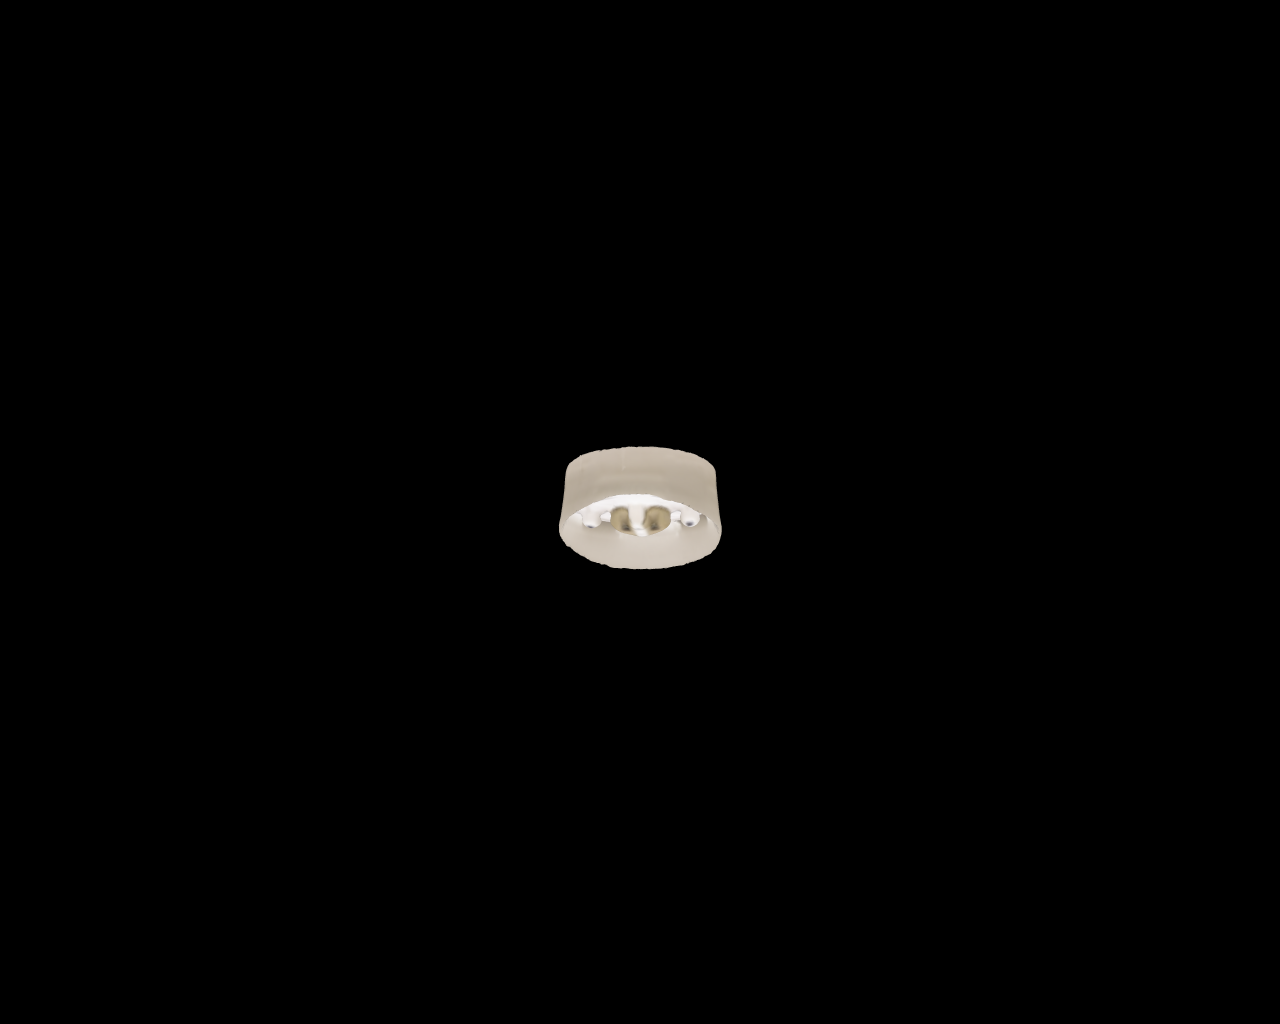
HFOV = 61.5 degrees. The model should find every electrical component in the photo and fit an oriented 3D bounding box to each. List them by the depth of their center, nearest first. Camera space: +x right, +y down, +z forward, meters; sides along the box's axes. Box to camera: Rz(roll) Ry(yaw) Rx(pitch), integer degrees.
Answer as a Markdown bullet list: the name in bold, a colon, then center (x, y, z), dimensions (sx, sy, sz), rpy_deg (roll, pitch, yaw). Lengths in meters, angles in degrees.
- **electrical component**: center (0.001, -0.003, 0.650), dimensions (0.099, 0.064, 0.099), rpy_deg (0, -14, 0)
